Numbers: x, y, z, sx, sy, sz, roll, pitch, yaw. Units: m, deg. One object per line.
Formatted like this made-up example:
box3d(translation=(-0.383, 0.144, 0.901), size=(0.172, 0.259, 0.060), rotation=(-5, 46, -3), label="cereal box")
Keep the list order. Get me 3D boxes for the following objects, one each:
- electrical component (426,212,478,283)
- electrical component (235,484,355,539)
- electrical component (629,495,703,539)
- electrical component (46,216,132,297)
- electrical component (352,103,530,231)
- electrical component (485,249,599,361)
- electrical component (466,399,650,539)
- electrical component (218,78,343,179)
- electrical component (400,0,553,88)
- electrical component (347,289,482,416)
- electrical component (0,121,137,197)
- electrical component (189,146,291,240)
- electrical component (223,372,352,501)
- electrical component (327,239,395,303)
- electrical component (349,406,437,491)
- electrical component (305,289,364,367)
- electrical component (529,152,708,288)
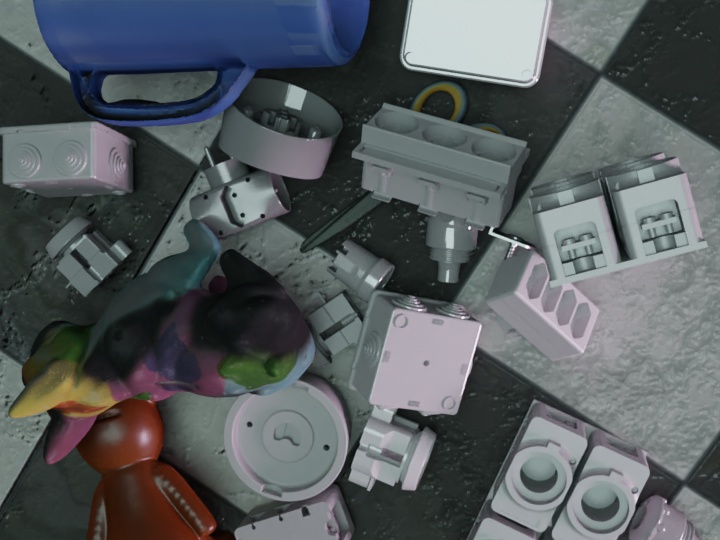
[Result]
box3d(translation=(0.076, -0.021, 0.901), size=(0.043, 0.043, 0.062), rotation=(6, 100, 9), label="electrical component")
box3d(translation=(-0.056, 0.229, 0.953), size=(0.089, 0.056, 0.050), rotation=(-20, 94, 12), label="electrical component")
box3d(translation=(0.261, 0.222, 0.904), size=(0.062, 0.048, 0.048), rotation=(29, 102, -2), label="electrical component")
box3d(translation=(-0.245, -0.014, 0.957), size=(0.066, 0.048, 0.055), rotation=(-43, 97, 13), label="electrical component")
box3d(translation=(0.064, -0.082, 0.857), size=(0.121, 0.078, 0.063), rotation=(18, 128, 16), label="electrical component")
box3d(translation=(0.138, 0.034, 0.891), size=(0.083, 0.047, 0.076), rotation=(40, 147, -18), label="electrical component")
box3d(translation=(0.157, 0.220, 0.912), size=(0.105, 0.060, 0.186), rotation=(24, 101, 6), label="electrical component")
box3d(translation=(-0.067, -0.116, 0.888), size=(0.099, 0.099, 0.064), rotation=(20, 107, 6), label="electrical component")
box3d(translation=(0.094, -0.192, 0.867), size=(0.113, 0.057, 0.078), rotation=(10, 99, 8), label="electrical component")
box3d(translation=(0.046, 0.070, 0.898), size=(0.100, 0.048, 0.099), rotation=(10, 101, -22), label="electrical component")
box3d(translation=(-0.248, -0.092, 0.920), size=(0.100, 0.100, 0.048), rotation=(-2, 85, 10), label="electrical component")
box3d(translation=(-0.110, -0.073, 0.926), size=(0.077, 0.043, 0.079), rotation=(-21, 94, 12), label="electrical component")
box3d(translation=(-0.059, 0.140, 0.938), size=(0.108, 0.060, 0.108), rotation=(1, 98, 10), label="electrical component")
box3d(translation=(0.000, 0.000, 0.920), size=(0.046, 0.040, 0.040), rotation=(35, 102, 10), label="electrical component")
box3d(translation=(0.031, 0.155, 0.927), size=(0.057, 0.058, 0.078), rotation=(21, 101, 10), label="electrical component")
box3d(translation=(-0.025, 0.052, 0.928), size=(0.055, 0.048, 0.066), rotation=(-34, 91, 5), label="electrical component")
box3d(translation=(0.187, -0.043, 0.806), size=(0.105, 0.186, 0.060), rotation=(-15, 95, 12), label="electrical component")
